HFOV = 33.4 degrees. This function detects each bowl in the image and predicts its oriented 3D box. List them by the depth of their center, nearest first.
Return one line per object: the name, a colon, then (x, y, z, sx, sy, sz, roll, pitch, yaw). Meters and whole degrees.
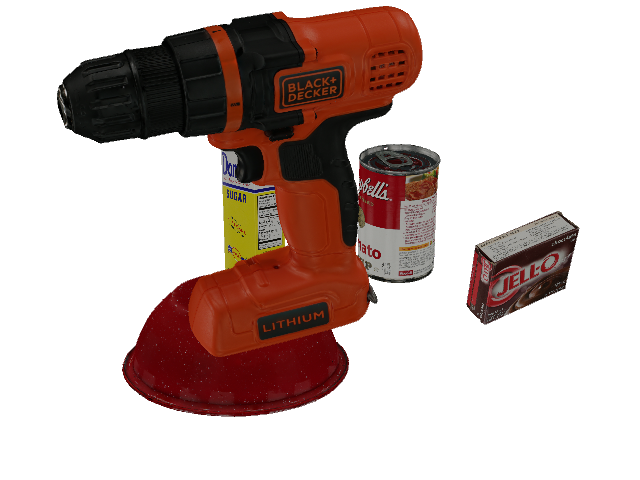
bowl: (-0.059, 0.063, 0.755, 0.162, 0.055, 0.162, 1, 19, -1)

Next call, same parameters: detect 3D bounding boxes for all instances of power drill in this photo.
power drill: (-0.037, -0.027, 0.565, 0.184, 0.188, 0.057, -12, 40, -16)

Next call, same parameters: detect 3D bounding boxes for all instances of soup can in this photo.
soup can: (0.066, -0.023, 0.909, 0.068, 0.102, 0.068, 0, 25, 0)

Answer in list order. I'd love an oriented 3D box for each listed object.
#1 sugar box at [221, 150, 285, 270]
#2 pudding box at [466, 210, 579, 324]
sugar box: (-0.077, -0.031, 1.214, 0.048, 0.176, 0.093, -15, 28, -25)
pudding box: (0.210, 0.028, 1.114, 0.113, 0.090, 0.039, -23, 49, -23)
